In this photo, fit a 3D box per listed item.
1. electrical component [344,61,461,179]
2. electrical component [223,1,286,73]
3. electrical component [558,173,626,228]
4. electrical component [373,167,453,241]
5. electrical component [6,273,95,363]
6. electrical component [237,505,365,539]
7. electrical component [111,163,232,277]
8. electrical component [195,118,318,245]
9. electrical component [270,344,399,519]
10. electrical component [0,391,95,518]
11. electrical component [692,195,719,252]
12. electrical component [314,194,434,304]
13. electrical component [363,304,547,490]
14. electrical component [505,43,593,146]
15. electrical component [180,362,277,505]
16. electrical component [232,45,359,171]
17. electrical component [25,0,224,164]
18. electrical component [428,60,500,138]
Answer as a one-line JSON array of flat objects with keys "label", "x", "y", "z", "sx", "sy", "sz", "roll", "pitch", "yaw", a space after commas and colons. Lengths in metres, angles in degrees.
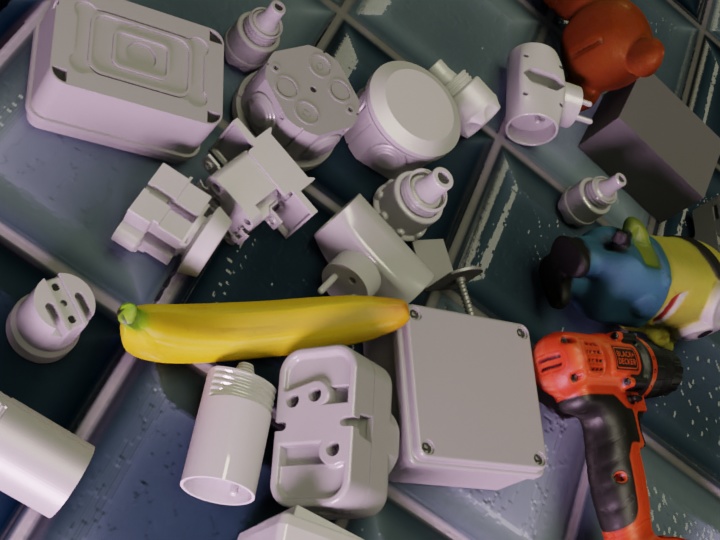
[{"label": "electrical component", "x": 0.031, "y": -0.111, "z": 0.803, "sx": 0.080, "sy": 0.051, "sz": 0.080, "roll": 15, "pitch": 59, "yaw": -27}, {"label": "electrical component", "x": -0.071, "y": -0.167, "z": 0.756, "sx": 0.035, "sy": 0.061, "sz": 0.035, "roll": 15, "pitch": 59, "yaw": -27}, {"label": "electrical component", "x": 0.193, "y": -0.061, "z": 0.880, "sx": 0.035, "sy": 0.061, "sz": 0.035, "roll": 15, "pitch": 59, "yaw": -27}, {"label": "electrical component", "x": 0.042, "y": -0.052, "z": 0.773, "sx": 0.048, "sy": 0.062, "sz": 0.048, "roll": 15, "pitch": 59, "yaw": -27}, {"label": "electrical component", "x": -0.172, "y": 0.026, "z": 0.599, "sx": 0.040, "sy": 0.046, "sz": 0.040, "roll": 15, "pitch": 59, "yaw": -27}, {"label": "electrical component", "x": -0.021, "y": 0.179, "z": 0.612, "sx": 0.096, "sy": 0.062, "sz": 0.061, "roll": 25, "pitch": 55, "yaw": -21}, {"label": "electrical component", "x": -0.114, "y": -0.028, "z": 0.667, "sx": 0.055, "sy": 0.048, "sz": 0.066, "roll": 33, "pitch": 52, "yaw": -7}, {"label": "electrical component", "x": -0.073, "y": -0.053, "z": 0.710, "sx": 0.081, "sy": 0.042, "sz": 0.064, "roll": 49, "pitch": 54, "yaw": -3}, {"label": "electrical component", "x": -0.014, "y": 0.099, "z": 0.648, "sx": 0.059, "sy": 0.054, "sz": 0.095, "roll": 36, "pitch": 51, "yaw": -54}, {"label": "electrical component", "x": -0.185, "y": 0.090, "z": 0.559, "sx": 0.081, "sy": 0.043, "sz": 0.043, "roll": 35, "pitch": 52, "yaw": -15}, {"label": "electrical component", "x": 0.333, "y": -0.018, "z": 0.957, "sx": 0.050, "sy": 0.056, "sz": 0.089, "roll": 16, "pitch": 59, "yaw": -27}, {"label": "electrical component", "x": 0.000, "y": 0.000, "z": 0.730, "sx": 0.077, "sy": 0.044, "sz": 0.079, "roll": 47, "pitch": 50, "yaw": -5}, {"label": "electrical component", "x": 0.062, "y": 0.086, "z": 0.720, "sx": 0.109, "sy": 0.056, "sz": 0.108, "roll": 11, "pitch": 61, "yaw": -30}, {"label": "electrical component", "x": 0.162, "y": -0.143, "z": 0.908, "sx": 0.079, "sy": 0.043, "sz": 0.077, "roll": 15, "pitch": 59, "yaw": -15}, {"label": "electrical component", "x": -0.075, "y": 0.092, "z": 0.633, "sx": 0.043, "sy": 0.043, "sz": 0.081, "roll": 24, "pitch": 56, "yaw": -22}, {"label": "electrical component", "x": -0.045, "y": -0.114, "z": 0.754, "sx": 0.080, "sy": 0.051, "sz": 0.080, "roll": 15, "pitch": 59, "yaw": -27}, {"label": "electrical component", "x": -0.149, "y": -0.121, "z": 0.683, "sx": 0.113, "sy": 0.057, "sz": 0.078, "roll": 13, "pitch": 60, "yaw": -29}, {"label": "electrical component", "x": 0.078, "y": -0.139, "z": 0.855, "sx": 0.062, "sy": 0.043, "sz": 0.043, "roll": 47, "pitch": 50, "yaw": -4}]
